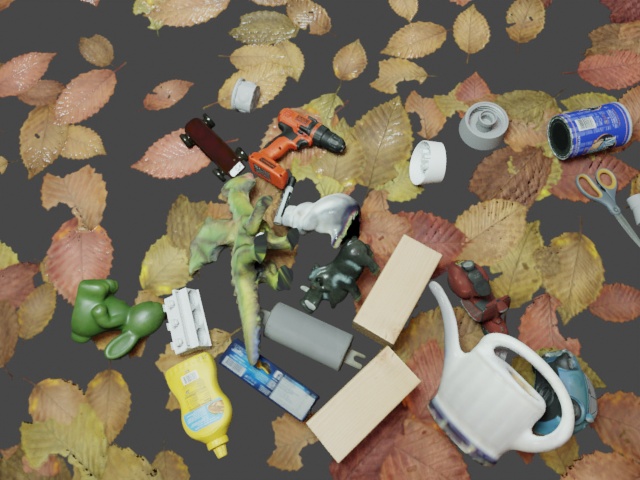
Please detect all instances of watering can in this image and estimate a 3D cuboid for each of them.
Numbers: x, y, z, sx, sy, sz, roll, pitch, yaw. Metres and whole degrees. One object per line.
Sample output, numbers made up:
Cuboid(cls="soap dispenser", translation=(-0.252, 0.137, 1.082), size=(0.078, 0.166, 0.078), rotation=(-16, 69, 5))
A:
Cuboid(cls="watering can", translation=(0.284, 0.258, 0.954), size=(0.352, 0.223, 0.103), rotation=(43, 10, 27))

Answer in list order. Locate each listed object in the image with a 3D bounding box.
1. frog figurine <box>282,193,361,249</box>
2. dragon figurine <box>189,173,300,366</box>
Cuboid(cls="frog figurine", translation=(0.003, -0.056, 1.108), size=(0.160, 0.120, 0.140), rotation=(27, 40, 21))
Cuboid(cls="dragon figurine", translation=(-0.181, 0.037, 1.074), size=(0.242, 0.417, 0.120), rotation=(-3, -23, 36))
